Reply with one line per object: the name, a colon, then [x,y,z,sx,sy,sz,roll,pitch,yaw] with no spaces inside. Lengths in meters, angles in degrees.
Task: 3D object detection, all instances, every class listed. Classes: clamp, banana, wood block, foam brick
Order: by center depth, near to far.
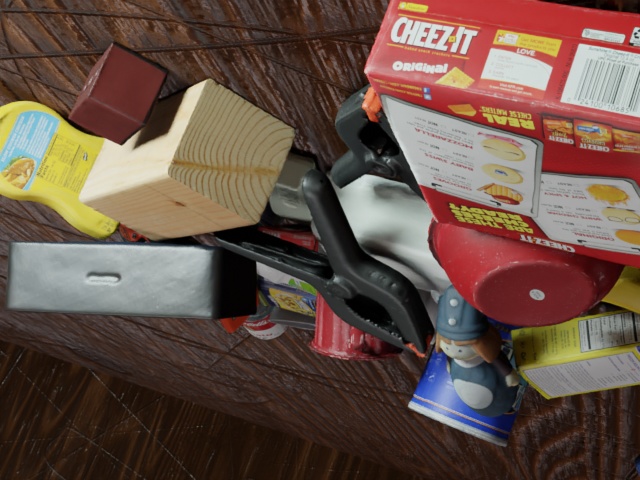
clamp: [0.062,-0.061,0.798,0.120,0.039,0.171,17,163,9]
foam brick: [-0.164,-0.118,0.867,0.051,0.053,0.078,26,162,-19]
banana: [0.232,0.045,0.904,0.198,0.037,0.069,15,120,41]
clamp: [0.013,0.030,0.919,0.210,0.036,0.165,44,147,-23]
wood block: [-0.122,-0.062,0.929,0.090,0.090,0.206,30,162,-27]

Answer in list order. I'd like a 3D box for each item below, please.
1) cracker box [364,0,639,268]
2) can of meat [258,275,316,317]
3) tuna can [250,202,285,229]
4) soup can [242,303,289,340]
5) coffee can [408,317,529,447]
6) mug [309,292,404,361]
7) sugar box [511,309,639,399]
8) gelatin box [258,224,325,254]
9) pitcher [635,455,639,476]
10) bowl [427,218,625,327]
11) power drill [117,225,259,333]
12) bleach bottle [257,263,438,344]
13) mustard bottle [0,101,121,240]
cracker box: [0.135,-0.063,0.650,0.164,0.072,0.213,14,164,23]
can of meat: [-0.025,0.051,1.240,0.084,0.057,0.102,14,163,14]
tuna can: [-0.078,-0.030,1.080,0.086,0.033,0.086,19,164,5]
soup can: [-0.078,0.087,1.401,0.068,0.068,0.102,16,164,14]
coffee can: [0.160,0.119,1.054,0.103,0.140,0.103,22,175,2]
mug: [0.036,0.067,1.022,0.093,0.081,0.117,3,-170,4]
sugar box: [0.271,0.098,0.956,0.176,0.048,0.093,-16,148,25]
gelatin box: [-0.007,0.001,1.045,0.073,0.030,0.089,9,-172,37]
pitcher: [0.420,0.187,1.050,0.145,0.149,0.243,33,164,17]
bowl: [0.162,0.020,0.811,0.162,0.055,0.162,4,144,3]
power drill: [-0.155,0.023,1.203,0.188,0.057,0.184,37,164,16]
bleach bottle: [0.015,0.035,1.132,0.251,0.068,0.102,19,164,14]
mustard bottle: [-0.274,-0.080,1.040,0.191,0.096,0.058,26,164,-18]
